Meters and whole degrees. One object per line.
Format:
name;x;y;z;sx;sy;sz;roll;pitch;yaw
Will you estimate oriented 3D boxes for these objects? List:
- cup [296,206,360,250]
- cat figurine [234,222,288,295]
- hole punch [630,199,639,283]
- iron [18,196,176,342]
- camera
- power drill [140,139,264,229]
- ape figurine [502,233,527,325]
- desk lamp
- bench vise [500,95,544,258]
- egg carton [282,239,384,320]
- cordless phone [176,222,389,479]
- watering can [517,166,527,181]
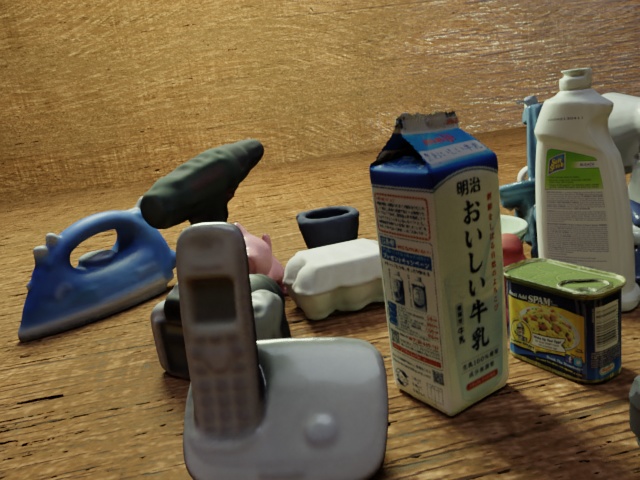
cup;0.008;0.003;0.850;0.092;0.095;0.117;-19;18;-38
cat figurine;-0.084;0.030;0.744;0.067;0.118;0.128;-3;15;16
hole punch;0.410;-0.004;0.676;0.101;0.091;0.109;-3;15;18
iron;-0.325;0.030;0.823;0.118;0.141;0.259;2;17;32
camera;-0.085;0.076;0.601;0.142;0.101;0.137;1;17;31
power drill;-0.145;-0.027;0.817;0.075;0.208;0.230;2;17;32
ape figurine;0.201;0.038;0.618;0.077;0.092;0.076;-5;15;11
desk lamp;0.462;-0.103;0.789;0.118;0.214;0.202;-15;16;-27
bench vise;0.318;-0.086;0.782;0.121;0.220;0.207;-10;15;-10
egg carton;0.031;0.046;0.722;0.150;0.069;0.107;-12;15;-17
cordless phone;-0.030;0.076;0.399;0.147;0.185;0.094;-6;15;8
watering can;0.404;-0.119;0.920;0.173;0.194;0.100;-15;16;-25
